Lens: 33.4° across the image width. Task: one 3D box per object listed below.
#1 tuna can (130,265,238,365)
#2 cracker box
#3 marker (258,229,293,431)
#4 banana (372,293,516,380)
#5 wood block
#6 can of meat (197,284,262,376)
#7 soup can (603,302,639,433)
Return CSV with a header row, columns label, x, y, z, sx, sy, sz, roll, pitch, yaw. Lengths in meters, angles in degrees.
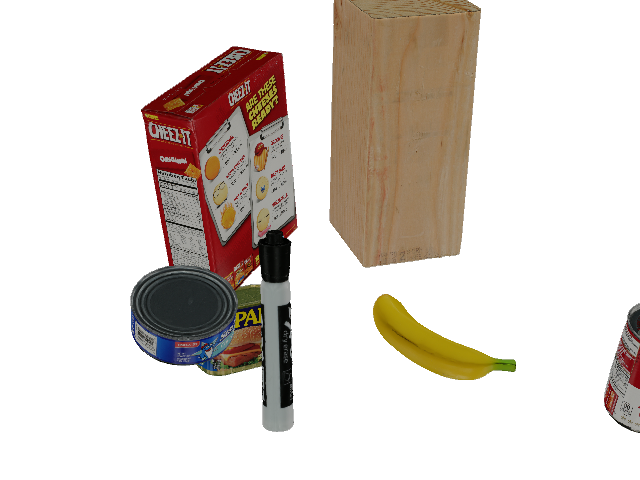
label,x,y,z,sx,sy,sz,roll,pitch,yaw
tuna can,-0.111,0.060,0.863,0.086,0.034,0.086,5,40,-5
cracker box,-0.098,-0.069,1.098,0.072,0.214,0.164,13,37,26
marker,-0.026,0.053,0.620,0.020,0.121,0.020,0,17,0
banana,0.105,0.100,1.087,0.069,0.037,0.198,4,17,-40
wood block,0.064,-0.093,0.860,0.090,0.206,0.091,-8,29,-16
can of meat,-0.097,0.104,1.238,0.101,0.084,0.058,-9,18,-36
soup can,0.296,0.114,0.950,0.068,0.102,0.068,3,36,-2
